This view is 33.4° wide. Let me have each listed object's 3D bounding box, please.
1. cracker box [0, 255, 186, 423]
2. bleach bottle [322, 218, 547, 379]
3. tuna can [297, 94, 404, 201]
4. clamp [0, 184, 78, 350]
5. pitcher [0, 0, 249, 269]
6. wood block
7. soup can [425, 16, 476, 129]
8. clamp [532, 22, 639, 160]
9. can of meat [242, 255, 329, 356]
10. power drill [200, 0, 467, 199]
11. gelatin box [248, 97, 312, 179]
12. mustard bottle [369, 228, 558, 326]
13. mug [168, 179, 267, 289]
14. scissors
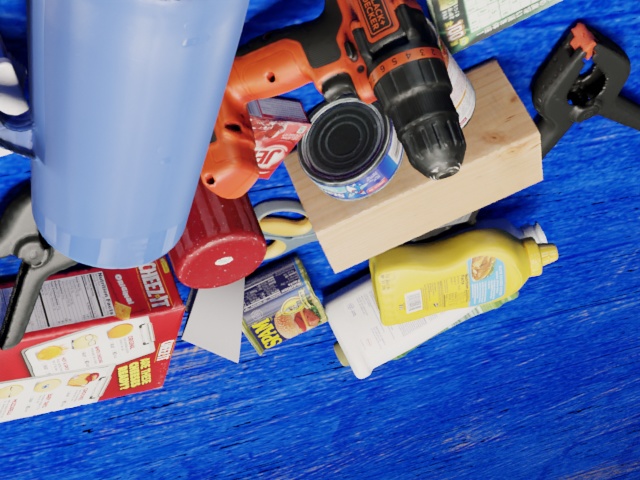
[{"bbox_3d":[-0.247,0.097,1.000,0.213,0.072,0.164,-11,150,-24],"label":"cracker box"},{"bbox_3d":[0.133,0.054,1.172,0.251,0.102,0.068,-26,-175,4],"label":"bleach bottle"},{"bbox_3d":[0.025,-0.078,0.884,0.086,0.086,0.033,-30,150,12],"label":"tuna can"},{"bbox_3d":[-0.243,0.002,0.851,0.171,0.039,0.120,-49,132,5],"label":"clamp"},{"bbox_3d":[-0.131,-0.095,0.664,0.149,0.144,0.243,23,135,4],"label":"pitcher"},{"bbox_3d":[0.082,-0.064,0.945,0.206,0.090,0.090,-25,152,2],"label":"wood block"},{"bbox_3d":[0.079,-0.129,0.855,0.068,0.068,0.102,-30,151,13],"label":"soup can"},{"bbox_3d":[0.254,-0.133,1.007,0.164,0.036,0.210,-20,151,-6],"label":"clamp"},{"bbox_3d":[-0.044,0.067,1.112,0.084,0.057,0.102,-25,152,-1],"label":"can of meat"},{"bbox_3d":[-0.002,-0.099,0.747,0.188,0.184,0.057,-24,161,19],"label":"power drill"},{"bbox_3d":[-0.062,-0.084,0.868,0.089,0.030,0.073,4,142,-39],"label":"gelatin box"},{"bbox_3d":[0.149,0.032,1.097,0.191,0.058,0.096,-12,137,0],"label":"mustard bottle"},{"bbox_3d":[-0.091,-0.007,0.924,0.093,0.081,0.117,-28,151,9],"label":"mug"},{"bbox_3d":[-0.007,0.001,1.068,0.096,0.016,0.201,-36,148,26],"label":"scissors"}]
